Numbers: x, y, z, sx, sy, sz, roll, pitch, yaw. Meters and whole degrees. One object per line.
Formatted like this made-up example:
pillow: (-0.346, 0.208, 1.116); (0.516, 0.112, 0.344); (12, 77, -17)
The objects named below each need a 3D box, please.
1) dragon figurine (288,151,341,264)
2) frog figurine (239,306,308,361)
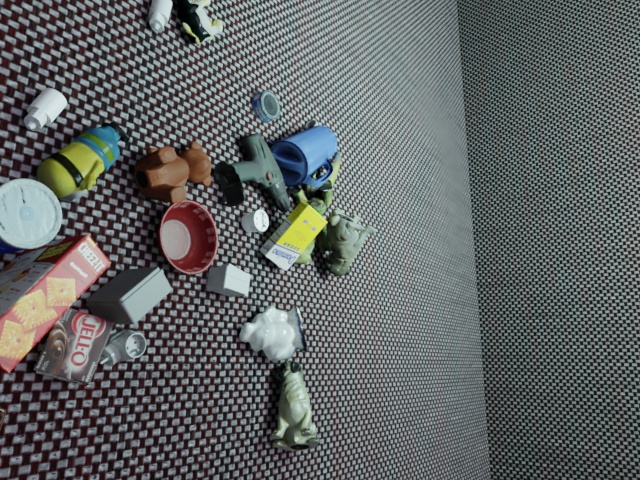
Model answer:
dragon figurine: (0.005, -0.079, 1.565); (0.419, 0.122, 0.237); (-53, 142, -45)
frog figurine: (-0.125, 0.237, 1.287); (0.160, 0.123, 0.136); (-8, 98, -21)
